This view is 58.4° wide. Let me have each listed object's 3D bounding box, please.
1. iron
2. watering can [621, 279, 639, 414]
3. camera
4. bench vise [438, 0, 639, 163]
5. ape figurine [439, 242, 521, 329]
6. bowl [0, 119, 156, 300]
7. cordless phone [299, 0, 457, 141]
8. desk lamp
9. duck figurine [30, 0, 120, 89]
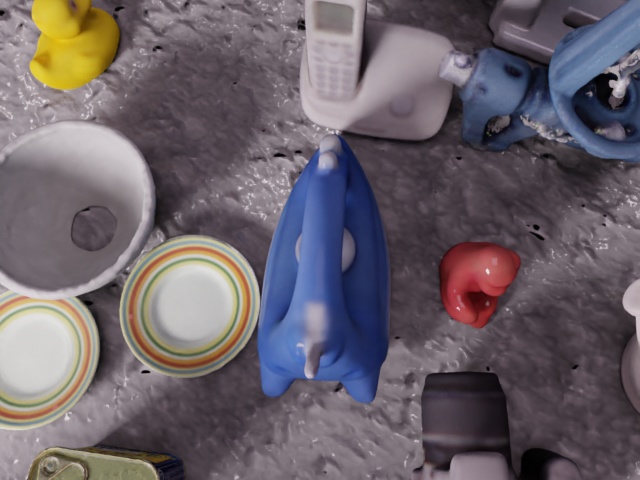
[{"bbox_3d":[0.004,0.002,0.482,0.118,0.141,0.258,2,74,3],"label":"iron"},{"bbox_3d":[0.303,0.092,0.416,0.172,0.194,0.101,14,75,7],"label":"watering can"},{"bbox_3d":[0.134,0.174,0.450,0.143,0.101,0.137,-1,74,2],"label":"camera"},{"bbox_3d":[0.210,-0.128,0.469,0.207,0.220,0.121,-5,74,1],"label":"bench vise"},{"bbox_3d":[0.141,0.031,0.494,0.078,0.092,0.076,-26,75,-4],"label":"ape figurine"},{"bbox_3d":[-0.225,-0.022,0.534,0.167,0.075,0.167,-1,74,2],"label":"bowl"},{"bbox_3d":[0.052,-0.169,0.505,0.147,0.185,0.094,8,75,5],"label":"cordless phone"},{"bbox_3d":[0.216,-0.271,0.512,0.203,0.213,0.118,25,77,9],"label":"desk lamp"},{"bbox_3d":[-0.261,-0.212,0.583,0.077,0.086,0.105,34,78,11],"label":"duck figurine"}]
